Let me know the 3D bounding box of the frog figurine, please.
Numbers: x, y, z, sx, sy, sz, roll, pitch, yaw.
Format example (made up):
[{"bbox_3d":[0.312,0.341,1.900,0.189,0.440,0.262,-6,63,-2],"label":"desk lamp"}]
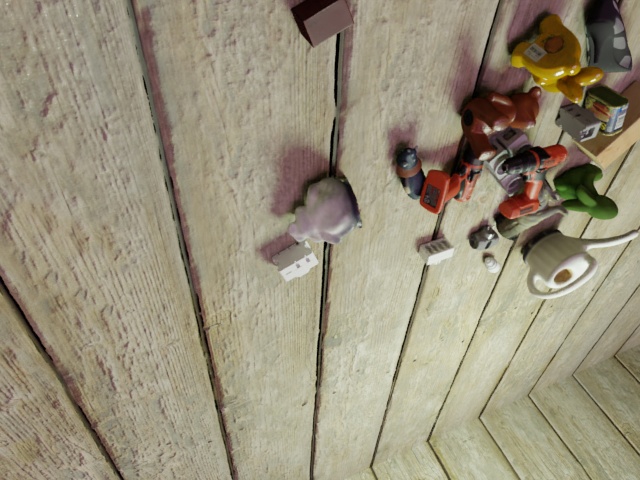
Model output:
[{"bbox_3d":[0.003,-0.055,1.086,0.159,0.124,0.136,-20,107,0],"label":"frog figurine"}]

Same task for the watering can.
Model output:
[{"bbox_3d":[0.782,0.042,1.606,0.346,0.229,0.102,-39,123,9],"label":"watering can"}]
